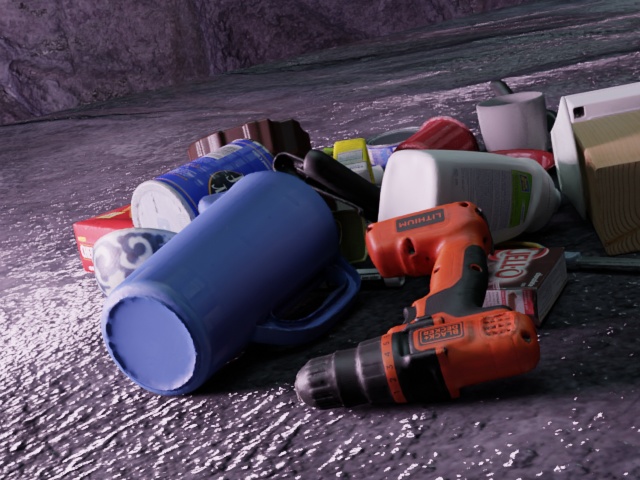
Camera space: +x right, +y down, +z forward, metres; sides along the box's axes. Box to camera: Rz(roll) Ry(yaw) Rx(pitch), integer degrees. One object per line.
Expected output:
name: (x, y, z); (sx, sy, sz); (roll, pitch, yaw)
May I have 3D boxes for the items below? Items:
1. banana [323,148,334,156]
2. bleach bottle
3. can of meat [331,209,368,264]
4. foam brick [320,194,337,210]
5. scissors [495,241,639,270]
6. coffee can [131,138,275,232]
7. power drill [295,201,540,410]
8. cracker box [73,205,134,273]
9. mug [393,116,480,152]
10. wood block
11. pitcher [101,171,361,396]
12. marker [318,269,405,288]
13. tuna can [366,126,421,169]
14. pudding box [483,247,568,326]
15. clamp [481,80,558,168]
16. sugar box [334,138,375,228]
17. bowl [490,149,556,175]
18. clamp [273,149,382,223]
banana: (0.032, -0.098, 1.495); (0.070, 0.037, 0.197); (-14, 16, 10)
bleach bottle: (0.160, -0.033, 1.037); (0.068, 0.102, 0.250); (10, 7, 41)
can of meat: (-0.007, 0.001, 1.121); (0.084, 0.057, 0.102); (-7, 1, 25)
foam brick: (-0.013, -0.028, 1.213); (0.052, 0.078, 0.051); (-17, 16, -24)
scissors: (0.212, 0.023, 0.985); (0.096, 0.016, 0.202); (-18, 16, -31)
coffee can: (-0.118, -0.039, 1.155); (0.103, 0.103, 0.140); (4, 26, 43)
power drill: (0.073, 0.053, 0.843); (0.184, 0.057, 0.187); (-12, 36, 12)
cracker box: (-0.162, -0.018, 1.293); (0.213, 0.072, 0.164); (-25, 21, -40)
mug: (0.133, -0.091, 1.329); (0.081, 0.093, 0.117); (-36, -2, -45)
wood block: (0.315, -0.064, 1.083); (0.091, 0.090, 0.206); (-9, 17, 9)
pitcher: (-0.078, 0.042, 0.965); (0.149, 0.145, 0.242); (-16, 15, 32)
marker: (0.026, 0.039, 1.065); (0.121, 0.020, 0.020); (-3, 18, 27)
tuna can: (0.104, -0.123, 1.419); (0.086, 0.034, 0.086); (-12, 17, 4)
pudding box: (0.160, 0.040, 0.930); (0.090, 0.039, 0.113); (-4, 18, 26)
clamp: (0.262, -0.143, 1.362); (0.039, 0.120, 0.172); (3, 6, -43)
sugar box: (0.043, -0.055, 1.240); (0.048, 0.093, 0.176); (-12, 17, 2)
bowl: (0.188, -0.055, 1.202); (0.162, 0.055, 0.162); (-11, 16, 3)
clamp: (0.054, -0.038, 1.052); (0.210, 0.036, 0.164); (26, -1, -6)
